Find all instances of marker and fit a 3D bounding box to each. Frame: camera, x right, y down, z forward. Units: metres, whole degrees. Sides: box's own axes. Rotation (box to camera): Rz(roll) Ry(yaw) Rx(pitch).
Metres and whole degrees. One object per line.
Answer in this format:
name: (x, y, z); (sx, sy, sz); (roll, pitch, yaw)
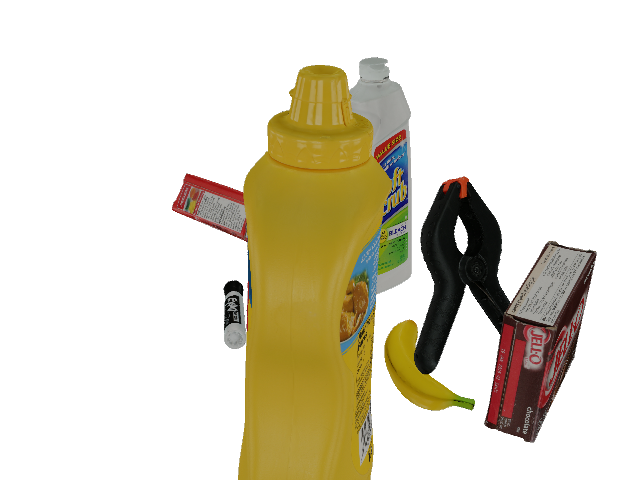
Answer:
marker: (-0.078, 0.064, 0.964); (0.020, 0.020, 0.121); (0, 19, -5)

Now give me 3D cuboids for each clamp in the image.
clamp: (0.119, 0.034, 0.928); (0.120, 0.171, 0.039); (-15, 0, -35)

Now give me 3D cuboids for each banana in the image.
banana: (0.109, 0.146, 1.239); (0.069, 0.037, 0.198); (8, 22, -21)

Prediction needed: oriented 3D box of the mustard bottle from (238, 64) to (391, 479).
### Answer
mustard bottle: (-0.003, 0.023, 0.441); (0.058, 0.192, 0.096); (8, 25, 10)

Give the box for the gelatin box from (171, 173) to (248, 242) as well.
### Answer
gelatin box: (-0.041, -0.012, 0.707); (0.073, 0.030, 0.089); (21, -1, 41)

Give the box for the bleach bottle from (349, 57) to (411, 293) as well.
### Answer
bleach bottle: (0.052, -0.068, 1.146); (0.102, 0.251, 0.068); (-20, 30, -35)

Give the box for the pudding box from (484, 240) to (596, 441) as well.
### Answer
pudding box: (0.147, 0.064, 0.708); (0.039, 0.090, 0.113); (16, 32, 18)
